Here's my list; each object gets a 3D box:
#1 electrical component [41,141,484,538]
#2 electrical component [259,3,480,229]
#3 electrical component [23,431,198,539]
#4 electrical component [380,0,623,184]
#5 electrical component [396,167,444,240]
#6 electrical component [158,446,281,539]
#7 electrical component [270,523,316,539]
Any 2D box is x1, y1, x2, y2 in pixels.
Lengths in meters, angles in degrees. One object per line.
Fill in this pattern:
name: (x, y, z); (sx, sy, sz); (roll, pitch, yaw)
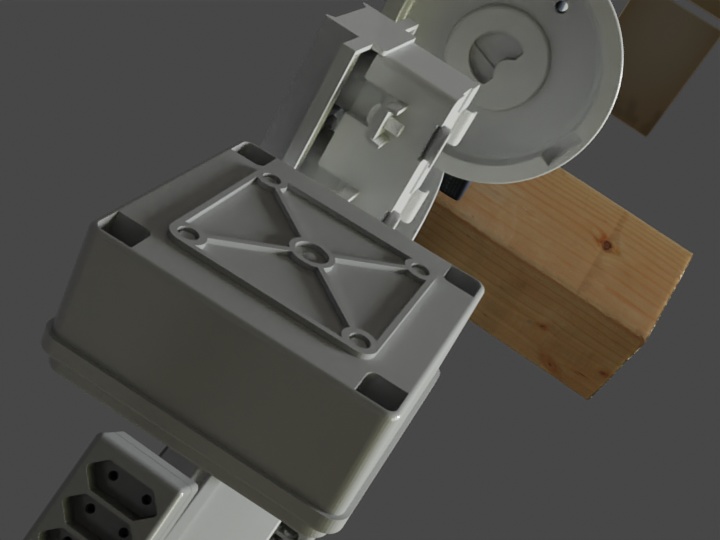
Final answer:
electrical component: (-0.027, 0.016, 0.357); (0.056, 0.109, 0.108); (-62, 172, 28)
electrical component: (-0.007, -0.038, 0.441); (0.121, 0.063, 0.079); (-59, 173, 27)
electrical component: (-0.117, 0.121, 0.500); (0.083, 0.047, 0.075); (-55, 174, -5)
electrical component: (0.064, -0.099, 0.488); (0.108, 0.108, 0.060); (-59, 180, 24)
electrical component: (0.001, -0.025, 0.565); (0.099, 0.064, 0.099); (-55, 174, -9)
electrical component: (-0.101, 0.149, 0.587); (0.108, 0.056, 0.109); (-54, -166, -26)
electrical component: (-0.060, 0.170, 0.940); (0.060, 0.105, 0.186); (-58, 174, 19)
